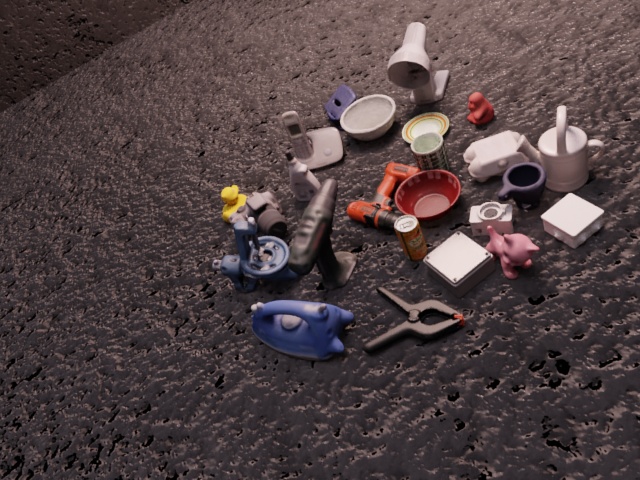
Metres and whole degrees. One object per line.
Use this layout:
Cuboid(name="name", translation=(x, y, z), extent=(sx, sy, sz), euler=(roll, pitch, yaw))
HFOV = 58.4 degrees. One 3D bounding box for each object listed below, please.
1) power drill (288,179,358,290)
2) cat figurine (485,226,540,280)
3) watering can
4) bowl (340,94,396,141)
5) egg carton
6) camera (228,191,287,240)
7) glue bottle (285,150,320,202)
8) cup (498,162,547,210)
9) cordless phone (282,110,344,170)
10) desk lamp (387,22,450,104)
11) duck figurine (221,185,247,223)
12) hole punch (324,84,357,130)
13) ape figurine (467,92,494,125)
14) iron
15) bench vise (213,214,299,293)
Cuboid(name="power drill", translation=(0.012, 0.005, 1.315), extent=(0.075, 0.209, 0.230), euler=(7, 54, 32))
Cuboid(name="cat figurine", translation=(0.390, 0.015, 1.180), extent=(0.067, 0.118, 0.127), euler=(-35, 44, -7))
Cuboid(name="watering can", translation=(0.525, -0.204, 1.258), extent=(0.172, 0.195, 0.101), euler=(-16, 45, 13))
Cuboid(name="bowl", translation=(0.147, -0.342, 1.662), extent=(0.167, 0.075, 0.167), euler=(-14, 46, 15))
Cuboid(name="egg carton", translation=(0.431, -0.203, 1.395), extent=(0.150, 0.070, 0.107), euler=(-19, 45, 10))
Cuboid(name="camera", translation=(-0.159, -0.055, 1.534), extent=(0.143, 0.101, 0.136), euler=(-36, 44, -8))
Cuboid(name="glue bottle", translation=(-0.054, -0.174, 1.538), extent=(0.078, 0.174, 0.037), euler=(-3, 49, 24))
Cuboid(name="cup", translation=(0.450, -0.104, 1.277), extent=(0.118, 0.095, 0.091), euler=(-36, 44, -7))
Cuboid(name="cordless phone", translation=(-0.021, -0.294, 1.623), extent=(0.147, 0.185, 0.094), euler=(-15, 45, 14))
Cuboid(name="desk lamp", translation=(0.280, -0.492, 1.632), extent=(0.117, 0.214, 0.203), euler=(1, 51, 28))
Cuboid(name="duck figurine", translation=(-0.254, -0.109, 1.642), extent=(0.077, 0.086, 0.105), euler=(4, 52, 29))
Cuboid(name="hole punch", translation=(0.067, -0.408, 1.751), extent=(0.101, 0.091, 0.108), euler=(-33, 44, -4))
Cuboid(name="ape figurine", translation=(0.420, -0.353, 1.523), extent=(0.076, 0.092, 0.078), euler=(-1, 50, 26))
Cuboid(name="iron", translation=(-0.066, 0.174, 1.247), extent=(0.257, 0.142, 0.119), euler=(0, 51, 27))
Cuboid(name="bench vise", translation=(-0.172, 0.041, 1.366), extent=(0.207, 0.220, 0.121), euler=(-23, 44, 6))
